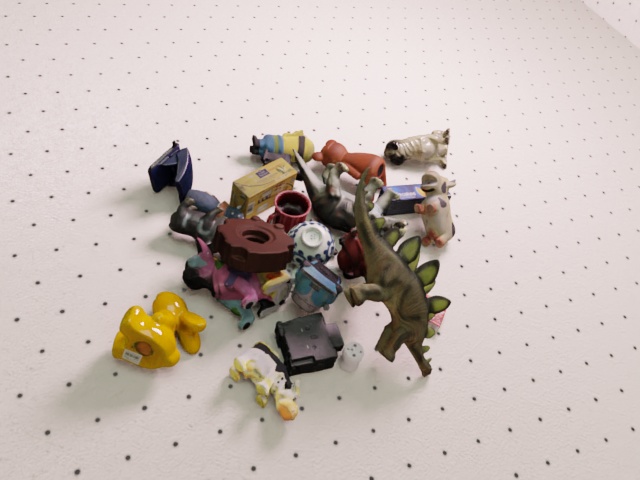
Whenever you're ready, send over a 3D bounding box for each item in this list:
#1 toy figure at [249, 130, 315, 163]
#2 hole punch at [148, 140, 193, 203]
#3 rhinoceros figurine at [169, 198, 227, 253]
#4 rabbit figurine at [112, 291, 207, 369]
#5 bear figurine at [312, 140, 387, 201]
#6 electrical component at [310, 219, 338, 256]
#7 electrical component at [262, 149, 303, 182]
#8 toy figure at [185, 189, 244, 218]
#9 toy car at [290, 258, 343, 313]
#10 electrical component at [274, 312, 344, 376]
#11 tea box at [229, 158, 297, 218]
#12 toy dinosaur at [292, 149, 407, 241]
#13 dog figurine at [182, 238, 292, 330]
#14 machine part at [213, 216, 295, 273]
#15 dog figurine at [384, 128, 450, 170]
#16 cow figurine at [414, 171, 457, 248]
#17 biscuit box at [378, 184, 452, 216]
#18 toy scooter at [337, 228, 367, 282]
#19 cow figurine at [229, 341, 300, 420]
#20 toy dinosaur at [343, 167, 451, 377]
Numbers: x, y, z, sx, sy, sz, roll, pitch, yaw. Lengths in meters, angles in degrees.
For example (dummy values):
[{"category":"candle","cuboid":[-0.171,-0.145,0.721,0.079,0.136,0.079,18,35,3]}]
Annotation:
[{"category":"toy figure","cuboid":[-0.104,-0.256,1.521,0.180,0.082,0.089,-2,62,-22]},{"category":"hole punch","cuboid":[-0.355,-0.165,1.347,0.092,0.142,0.116,29,63,12]},{"category":"rhinoceros figurine","cuboid":[-0.262,-0.022,1.264,0.190,0.073,0.112,26,70,1]},{"category":"rabbit figurine","cuboid":[-0.312,0.167,1.084,0.162,0.121,0.173,16,30,-4]},{"category":"bear figurine","cuboid":[0.082,-0.201,1.518,0.196,0.131,0.120,17,44,24]},{"category":"electrical component","cuboid":[-0.003,-0.005,1.354,0.078,0.045,0.102,-7,52,-18]},{"category":"electrical component","cuboid":[-0.101,-0.198,1.474,0.119,0.074,0.048,9,49,-2]},{"category":"toy figure","cuboid":[-0.261,-0.079,1.341,0.154,0.064,0.058,24,10,-1]},{"category":"toy car","cuboid":[-0.016,0.106,1.191,0.109,0.103,0.161,39,6,0]},{"category":"electrical component","cuboid":[-0.020,0.220,1.149,0.134,0.058,0.115,-9,55,-21]},{"category":"tea box","cuboid":[-0.147,-0.131,1.390,0.068,0.098,0.169,42,51,19]},{"category":"toy dinosaur","cuboid":[0.061,-0.087,1.388,0.405,0.131,0.192,25,85,27]},{"category":"dog figurine","cuboid":[-0.193,0.077,1.196,0.191,0.108,0.219,-31,61,-33]},{"category":"machine part","cuboid":[-0.144,0.007,1.175,0.179,0.056,0.179,12,26,-6]},{"category":"dog figurine","cuboid":[0.299,-0.287,1.652,0.191,0.121,0.172,6,13,12]},{"category":"cow figurine","cuboid":[0.315,-0.089,1.429,0.127,0.194,0.086,-25,15,-40]},{"category":"biscuit box","cuboid":[0.263,-0.116,1.508,0.203,0.062,0.059,-6,51,-20]},{"category":"toy scooter","cuboid":[0.083,0.030,1.245,0.075,0.184,0.135,-25,103,-14]},{"category":"cow figurine","cuboid":[-0.093,0.280,1.075,0.167,0.068,0.098,39,46,17]},{"category":"toy dinosaur","cuboid":[0.151,0.087,1.127,0.198,0.105,0.470,-30,105,-11]}]
